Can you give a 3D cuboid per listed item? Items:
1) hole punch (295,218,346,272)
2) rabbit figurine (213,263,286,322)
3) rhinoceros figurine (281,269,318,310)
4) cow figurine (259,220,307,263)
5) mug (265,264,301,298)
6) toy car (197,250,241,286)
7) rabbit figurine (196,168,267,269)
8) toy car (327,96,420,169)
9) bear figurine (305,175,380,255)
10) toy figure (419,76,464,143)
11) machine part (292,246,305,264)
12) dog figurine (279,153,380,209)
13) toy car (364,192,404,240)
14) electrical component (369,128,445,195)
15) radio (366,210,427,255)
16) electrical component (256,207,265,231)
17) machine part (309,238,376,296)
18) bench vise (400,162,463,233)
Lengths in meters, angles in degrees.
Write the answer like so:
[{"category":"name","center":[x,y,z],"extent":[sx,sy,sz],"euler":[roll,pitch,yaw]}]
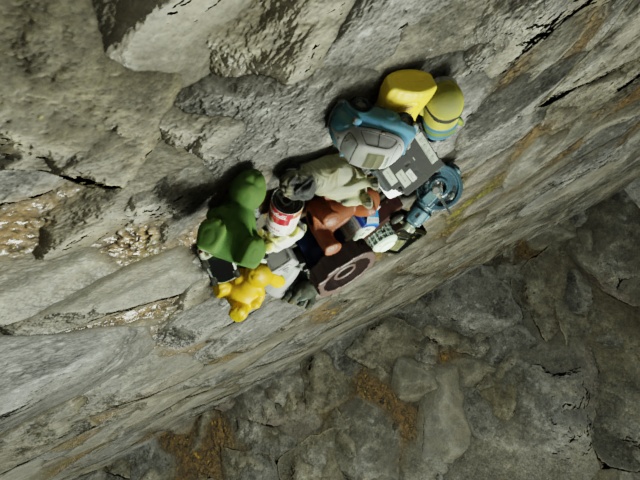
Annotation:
[{"category":"hole punch","center":[-0.003,-0.004,1.315],"extent":[0.142,0.116,0.092],"euler":[-27,153,-8]},{"category":"rabbit figurine","center":[-0.163,0.111,1.359],"extent":[0.162,0.122,0.173],"euler":[-18,157,-39]},{"category":"rhinoceros figurine","center":[-0.059,0.131,1.518],"extent":[0.073,0.112,0.190],"euler":[20,-178,-17]},{"category":"cow figurine","center":[-0.112,0.002,1.242],"extent":[0.167,0.068,0.098],"euler":[-31,167,9]},{"category":"mug","center":[-0.099,0.092,1.477],"extent":[0.107,0.081,0.109],"euler":[-44,180,21]},{"category":"toy car","center":[-0.228,0.051,1.218],"extent":[0.073,0.056,0.201],"euler":[-19,158,-9]},{"category":"rabbit figurine","center":[-0.142,-0.043,0.977],"extent":[0.159,0.121,0.170],"euler":[167,-55,-78]},{"category":"toy car","center":[0.089,-0.174,0.943],"extent":[0.162,0.103,0.109],"euler":[14,151,-9]},{"category":"bear figurine","center":[0.071,-0.064,1.239],"extent":[0.196,0.132,0.120],"euler":[-15,130,-19]},{"category":"toy figure","center":[0.242,-0.250,1.062],"extent":[0.082,0.089,0.180],"euler":[-34,159,-6]},{"category":"machine part","center":[-0.039,0.028,1.394],"extent":[0.139,0.084,0.039],"euler":[-24,162,15]},{"category":"dog figurine","center":[0.006,-0.114,1.094],"extent":[0.191,0.121,0.172],"euler":[-11,154,-9]},{"category":"toy car","center":[0.141,-0.048,1.435],"extent":[0.202,0.089,0.053],"euler":[-40,158,26]},{"category":"electrical component","center":[0.173,-0.162,1.117],"extent":[0.134,0.114,0.058],"euler":[-37,-163,-2]},{"category":"radio","center":[0.233,-0.024,1.645],"extent":[0.131,0.073,0.229],"euler":[-37,160,20]},{"category":"electrical component","center":[-0.156,-0.032,1.130],"extent":[0.078,0.045,0.102],"euler":[-55,168,-13]},{"category":"machine part","center":[0.053,0.064,1.303],"extent":[0.179,0.056,0.179],"euler":[-28,159,-12]},{"category":"bench vise","center":[0.285,-0.110,1.402],"extent":[0.223,0.129,0.240],"euler":[-41,176,11]}]
